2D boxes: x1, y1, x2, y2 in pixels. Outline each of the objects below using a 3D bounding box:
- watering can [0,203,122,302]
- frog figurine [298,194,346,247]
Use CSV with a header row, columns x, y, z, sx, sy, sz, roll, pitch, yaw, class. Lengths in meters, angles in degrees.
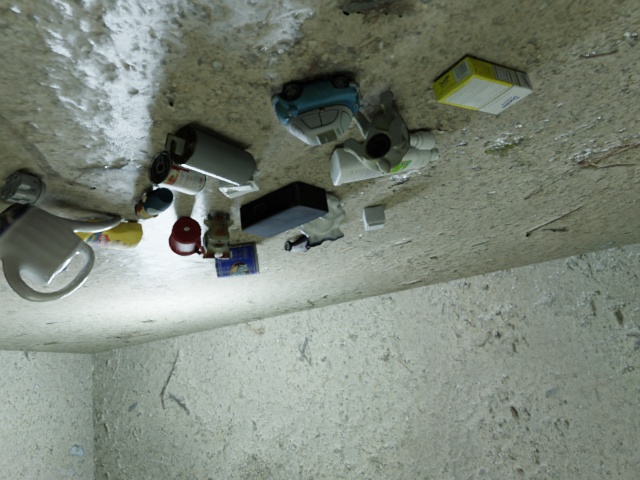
x,y,z,sx,sy,sz,roll,pitch,yaw,class
-0.604,-0.007,1.169,0.102,0.222,0.356,-38,22,27,watering can
0.004,-0.074,1.472,0.137,0.156,0.126,-2,37,2,frog figurine
